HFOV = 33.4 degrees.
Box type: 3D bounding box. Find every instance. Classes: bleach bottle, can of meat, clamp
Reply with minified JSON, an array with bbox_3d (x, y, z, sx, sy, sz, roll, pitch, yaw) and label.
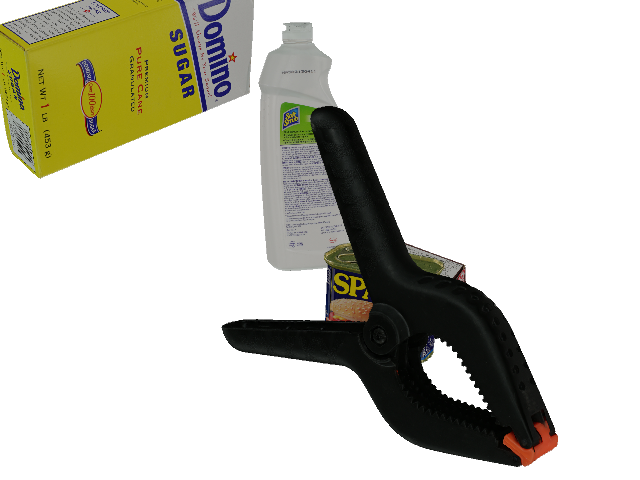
[{"bbox_3d":[-0.012,-0.098,1.108,0.102,0.251,0.068,-6,14,-17],"label":"bleach bottle"},{"bbox_3d":[0.053,0.056,0.929,0.102,0.084,0.057,12,21,25],"label":"can of meat"},{"bbox_3d":[0.040,0.036,0.567,0.210,0.165,0.036,33,30,30],"label":"clamp"}]

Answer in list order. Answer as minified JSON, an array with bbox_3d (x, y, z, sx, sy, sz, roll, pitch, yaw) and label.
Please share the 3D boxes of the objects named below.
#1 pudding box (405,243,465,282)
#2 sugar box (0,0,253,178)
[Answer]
[{"bbox_3d":[0.106,0.051,1.181,0.114,0.090,0.039,20,47,28],"label":"pudding box"},{"bbox_3d":[-0.122,-0.115,0.697,0.175,0.093,0.048,-27,49,-33],"label":"sugar box"}]
